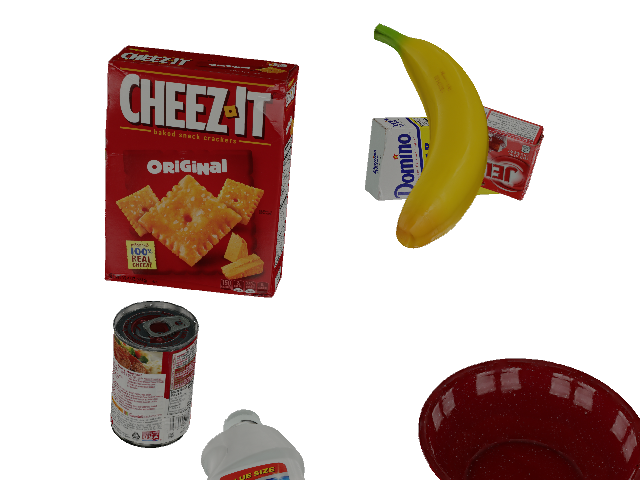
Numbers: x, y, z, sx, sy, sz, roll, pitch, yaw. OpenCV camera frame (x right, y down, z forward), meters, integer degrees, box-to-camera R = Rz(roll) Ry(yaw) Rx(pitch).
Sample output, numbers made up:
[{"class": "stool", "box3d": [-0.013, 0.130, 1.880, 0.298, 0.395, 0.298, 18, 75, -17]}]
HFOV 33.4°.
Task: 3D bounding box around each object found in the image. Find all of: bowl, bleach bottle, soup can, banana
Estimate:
[{"class": "bowl", "box3d": [0.151, 0.157, 0.770, 0.162, 0.055, 0.162, -1, 36, 1]}, {"class": "bleach bottle", "box3d": [-0.052, 0.209, 0.740, 0.102, 0.068, 0.251, -7, 31, -6]}, {"class": "soup can", "box3d": [-0.137, 0.110, 0.876, 0.068, 0.102, 0.068, 6, 29, -4]}, {"class": "banana", "box3d": [0.074, -0.067, 0.681, 0.069, 0.198, 0.037, -1, -43, -3]}]

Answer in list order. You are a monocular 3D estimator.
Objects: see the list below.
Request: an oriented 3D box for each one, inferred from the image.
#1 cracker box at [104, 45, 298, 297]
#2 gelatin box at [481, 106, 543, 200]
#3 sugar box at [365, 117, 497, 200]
[{"class": "cracker box", "box3d": [-0.112, -0.060, 0.985, 0.164, 0.214, 0.072, 7, 23, 4]}, {"class": "gelatin box", "box3d": [0.147, -0.081, 0.946, 0.089, 0.030, 0.073, 21, -36, 13]}, {"class": "sugar box", "box3d": [0.145, -0.100, 1.273, 0.176, 0.093, 0.048, -6, 27, -21]}]
